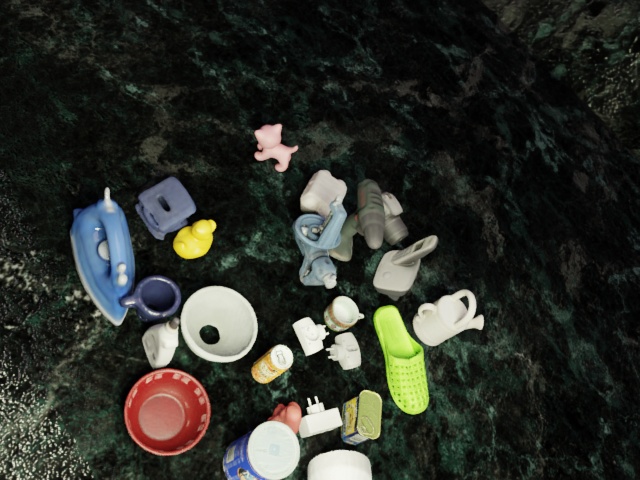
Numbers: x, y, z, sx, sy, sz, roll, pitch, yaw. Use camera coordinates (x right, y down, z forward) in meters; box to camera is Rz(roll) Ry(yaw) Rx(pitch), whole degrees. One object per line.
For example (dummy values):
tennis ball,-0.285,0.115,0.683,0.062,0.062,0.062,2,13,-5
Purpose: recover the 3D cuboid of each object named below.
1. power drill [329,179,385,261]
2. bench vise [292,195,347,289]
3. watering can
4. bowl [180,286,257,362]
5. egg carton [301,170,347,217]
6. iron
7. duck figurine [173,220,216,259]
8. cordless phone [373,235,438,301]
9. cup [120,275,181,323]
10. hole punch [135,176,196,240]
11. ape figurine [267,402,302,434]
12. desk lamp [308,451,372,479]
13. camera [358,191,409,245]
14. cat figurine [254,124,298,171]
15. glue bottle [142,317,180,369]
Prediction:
power drill,0.098,-0.034,1.461,0.076,0.208,0.229,19,53,-20
bench vise,0.022,0.002,1.384,0.122,0.219,0.207,-20,73,-38
watering can,0.342,0.194,1.479,0.173,0.193,0.101,0,62,-32
bowl,-0.221,0.187,1.213,0.168,0.074,0.167,16,55,-23
egg carton,0.009,-0.121,1.552,0.107,0.069,0.150,33,50,-10
iron,-0.416,0.028,1.147,0.119,0.141,0.258,-7,66,-35
duck figurine,-0.278,-0.010,1.294,0.077,0.086,0.105,49,49,4
cordless phone,0.229,0.065,1.496,0.094,0.184,0.148,33,50,-10
cup,-0.349,0.132,1.155,0.118,0.094,0.091,-7,66,-35
hole punch,-0.346,-0.073,1.287,0.101,0.091,0.108,-29,79,-40
ape figurine,-0.066,0.368,1.184,0.078,0.092,0.076,-5,64,-34
desk lamp,0.011,0.514,1.060,0.118,0.213,0.203,21,53,-19
camera,0.181,-0.055,1.598,0.143,0.100,0.137,-25,77,-40
cat figurine,-0.120,-0.258,1.526,0.128,0.117,0.067,24,51,-17
glue bottle,-0.298,0.187,1.100,0.037,0.172,0.078,-11,68,-36
